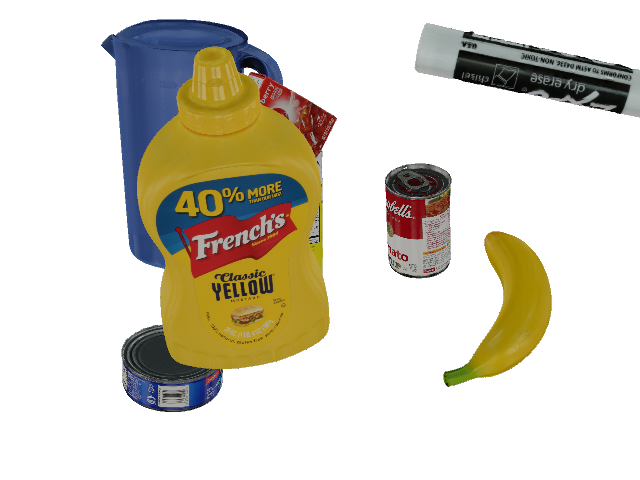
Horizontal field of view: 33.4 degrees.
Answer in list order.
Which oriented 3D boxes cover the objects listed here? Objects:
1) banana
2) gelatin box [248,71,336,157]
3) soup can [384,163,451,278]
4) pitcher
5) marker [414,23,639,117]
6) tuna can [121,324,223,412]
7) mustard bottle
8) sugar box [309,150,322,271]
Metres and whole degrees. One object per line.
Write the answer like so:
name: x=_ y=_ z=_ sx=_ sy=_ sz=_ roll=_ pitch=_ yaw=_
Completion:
banana: x=0.150 y=0.047 z=0.849 sx=0.070 sy=0.037 sz=0.197 roll=6 pitch=34 yaw=17
gelatin box: x=-0.039 y=-0.071 z=0.807 sx=0.073 sy=0.089 sz=0.030 roll=26 pitch=1 yaw=-35
soup can: x=0.103 y=-0.020 z=1.115 sx=0.068 sy=0.102 sz=0.068 roll=-3 pitch=34 yaw=2
pitcher: x=-0.133 y=-0.096 z=1.087 sx=0.144 sy=0.243 sz=0.149 roll=-11 pitch=27 yaw=-29
marker: x=0.096 y=-0.060 z=0.400 sx=0.121 sy=0.020 sz=0.020 roll=13 pitch=2 yaw=8
tuna can: x=-0.124 y=0.107 z=0.899 sx=0.086 sy=0.034 sz=0.086 roll=4 pitch=28 yaw=-2
mustard bottle: x=-0.047 y=-0.016 z=0.570 sx=0.096 sy=0.192 sz=0.058 roll=-7 pitch=40 yaw=-5
sugar box: x=-0.032 y=-0.035 z=1.263 sx=0.048 sy=0.176 sz=0.093 roll=-13 pitch=26 yaw=-20
